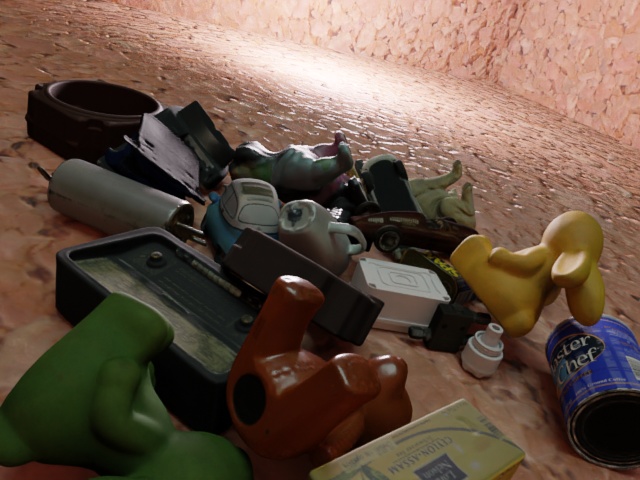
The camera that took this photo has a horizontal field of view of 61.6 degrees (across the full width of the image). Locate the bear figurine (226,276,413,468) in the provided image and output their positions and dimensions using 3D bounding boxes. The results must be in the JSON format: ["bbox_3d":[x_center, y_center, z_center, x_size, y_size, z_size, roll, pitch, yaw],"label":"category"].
[{"bbox_3d":[0.026,0.120,0.443,0.195,0.132,0.120,15,29,-42],"label":"bear figurine"}]

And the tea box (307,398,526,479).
[{"bbox_3d":[0.063,0.194,0.394,0.169,0.098,0.068,-10,36,-39],"label":"tea box"}]

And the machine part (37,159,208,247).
[{"bbox_3d":[-0.252,-0.041,0.685,0.243,0.079,0.079,20,27,10],"label":"machine part"}]

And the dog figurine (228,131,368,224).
[{"bbox_3d":[-0.043,-0.082,0.865,0.219,0.191,0.108,-17,30,8],"label":"dog figurine"}]

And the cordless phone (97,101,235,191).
[{"bbox_3d":[-0.240,-0.121,0.850,0.184,0.089,0.146,-43,103,-29],"label":"cordless phone"}]

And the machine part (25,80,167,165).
[{"bbox_3d":[-0.369,-0.204,0.918,0.201,0.087,0.201,29,31,23],"label":"machine part"}]

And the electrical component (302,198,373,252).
[{"bbox_3d":[0.016,-0.006,0.776,0.119,0.074,0.048,22,26,5],"label":"electrical component"}]

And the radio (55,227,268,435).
[{"bbox_3d":[-0.140,0.074,0.530,0.230,0.073,0.131,31,31,24],"label":"radio"}]

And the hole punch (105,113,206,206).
[{"bbox_3d":[-0.237,-0.097,0.753,0.142,0.092,0.116,45,18,-35],"label":"hole punch"}]

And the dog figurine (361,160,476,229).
[{"bbox_3d":[0.163,-0.050,0.942,0.191,0.121,0.172,-8,40,1],"label":"dog figurine"}]

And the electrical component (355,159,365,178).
[{"bbox_3d":[0.092,-0.128,1.040,0.078,0.045,0.102,4,2,38],"label":"electrical component"}]

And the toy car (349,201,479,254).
[{"bbox_3d":[0.139,-0.013,0.751,0.202,0.053,0.089,11,28,-23],"label":"toy car"}]

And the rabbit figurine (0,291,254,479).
[{"bbox_3d":[-0.127,0.142,0.373,0.170,0.121,0.159,35,32,4],"label":"rabbit figurine"}]

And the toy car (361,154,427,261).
[{"bbox_3d":[0.124,-0.055,0.873,0.073,0.056,0.202,-20,61,4],"label":"toy car"}]

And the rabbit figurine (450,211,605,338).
[{"bbox_3d":[0.269,0.030,0.650,0.121,0.173,0.162,52,4,-21],"label":"rabbit figurine"}]

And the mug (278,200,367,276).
[{"bbox_3d":[-0.001,-0.002,0.680,0.110,0.107,0.081,3,63,26],"label":"mug"}]

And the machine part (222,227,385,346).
[{"bbox_3d":[-0.017,0.049,0.584,0.179,0.056,0.179,30,-4,2],"label":"machine part"}]

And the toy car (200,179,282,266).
[{"bbox_3d":[-0.098,-0.029,0.722,0.109,0.102,0.162,5,27,-19],"label":"toy car"}]

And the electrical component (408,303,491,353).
[{"bbox_3d":[0.156,0.105,0.651,0.094,0.063,0.021,9,28,-12],"label":"electrical component"}]
